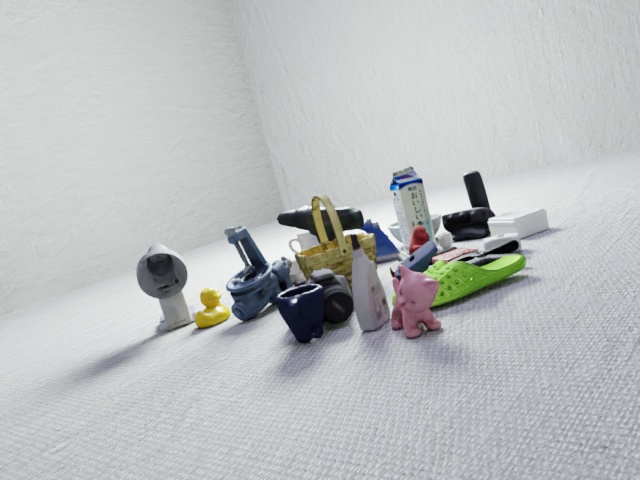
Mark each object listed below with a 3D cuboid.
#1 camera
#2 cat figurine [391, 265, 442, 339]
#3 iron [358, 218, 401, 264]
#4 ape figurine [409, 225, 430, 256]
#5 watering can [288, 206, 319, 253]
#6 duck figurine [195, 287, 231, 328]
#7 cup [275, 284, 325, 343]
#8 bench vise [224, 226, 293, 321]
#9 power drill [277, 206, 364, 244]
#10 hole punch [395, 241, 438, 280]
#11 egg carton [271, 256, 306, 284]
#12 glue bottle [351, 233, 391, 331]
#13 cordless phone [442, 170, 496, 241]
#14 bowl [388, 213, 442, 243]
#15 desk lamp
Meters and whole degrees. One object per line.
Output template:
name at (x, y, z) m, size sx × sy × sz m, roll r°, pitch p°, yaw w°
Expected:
camera at (0.002, 0.116, 1.126) m, size 0.143 × 0.101 × 0.136 m, roll -16°, pitch 7°, yaw -11°
cat figurine at (0.151, 0.093, 0.940) m, size 0.067 × 0.118 × 0.127 m, roll -17°, pitch 8°, yaw -14°
iron at (0.107, -0.001, 1.645) m, size 0.257 × 0.141 × 0.119 m, roll -10°, pitch 9°, yaw 34°
ape figurine at (0.261, 0.007, 1.476) m, size 0.078 × 0.092 × 0.076 m, roll -20°, pitch 9°, yaw -38°
watering can at (-0.014, -0.016, 1.798) m, size 0.173 × 0.194 × 0.100 m, roll -19°, pitch 9°, yaw -31°
duck figurine at (-0.268, 0.160, 1.390) m, size 0.077 × 0.086 × 0.105 m, roll -11°, pitch 8°, yaw 27°
cup at (-0.030, 0.139, 1.034) m, size 0.091 × 0.095 × 0.118 m, roll -13°, pitch 7°, yaw 9°
bench vise at (-0.158, 0.063, 1.376) m, size 0.121 × 0.220 × 0.208 m, roll -12°, pitch 8°, yaw 21°
power drill at (0.014, 0.005, 1.518) m, size 0.229 × 0.208 × 0.076 m, roll -13°, pitch 8°, yaw 14°
hole punch at (0.207, 0.057, 1.209) m, size 0.101 × 0.091 × 0.109 m, roll -14°, pitch 7°, yaw 6°
egg carton at (-0.098, 0.090, 1.645) m, size 0.150 × 0.069 × 0.107 m, roll -13°, pitch 7°, yaw 11°
glue bottle at (0.081, 0.071, 1.025) m, size 0.037 × 0.173 × 0.078 m, roll -10°, pitch 9°, yaw 32°
cordless phone at (0.409, -0.097, 1.607) m, size 0.147 × 0.185 × 0.094 m, roll -10°, pitch 9°, yaw 31°
bowl at (0.293, -0.026, 1.737) m, size 0.167 × 0.075 × 0.167 m, roll -14°, pitch 7°, yaw 2°
desk lamp at (-0.388, 0.117, 1.450) m, size 0.118 × 0.213 × 0.203 m, roll -17°, pitch 8°, yaw -14°
